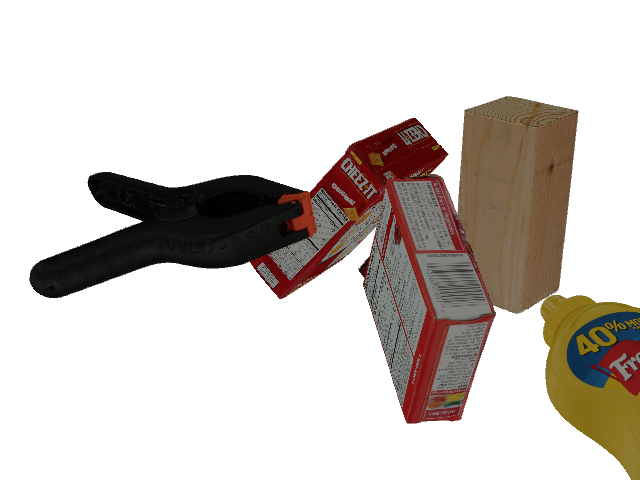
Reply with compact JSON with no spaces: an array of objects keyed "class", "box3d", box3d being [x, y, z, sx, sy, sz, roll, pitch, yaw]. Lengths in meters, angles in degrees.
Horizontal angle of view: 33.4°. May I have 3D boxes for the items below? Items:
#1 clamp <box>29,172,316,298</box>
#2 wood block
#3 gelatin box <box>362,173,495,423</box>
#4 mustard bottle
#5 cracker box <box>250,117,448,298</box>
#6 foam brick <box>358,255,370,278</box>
[{"class":"clamp","box3d":[-0.091,-0.005,0.653,0.172,0.039,0.120,-1,41,22]},{"class":"wood block","box3d":[0.208,-0.040,1.147,0.090,0.206,0.090,19,28,37]},{"class":"gelatin box","box3d":[0.047,0.026,0.484,0.030,0.073,0.089,-3,45,-12]},{"class":"mustard bottle","box3d":[0.188,0.086,0.620,0.096,0.058,0.192,-17,33,-16]},{"class":"cracker box","box3d":[0.031,-0.040,1.261,0.214,0.072,0.163,-47,-9,34]},{"class":"foam brick","box3d":[0.080,0.031,0.881,0.051,0.078,0.052,-34,7,37]}]
